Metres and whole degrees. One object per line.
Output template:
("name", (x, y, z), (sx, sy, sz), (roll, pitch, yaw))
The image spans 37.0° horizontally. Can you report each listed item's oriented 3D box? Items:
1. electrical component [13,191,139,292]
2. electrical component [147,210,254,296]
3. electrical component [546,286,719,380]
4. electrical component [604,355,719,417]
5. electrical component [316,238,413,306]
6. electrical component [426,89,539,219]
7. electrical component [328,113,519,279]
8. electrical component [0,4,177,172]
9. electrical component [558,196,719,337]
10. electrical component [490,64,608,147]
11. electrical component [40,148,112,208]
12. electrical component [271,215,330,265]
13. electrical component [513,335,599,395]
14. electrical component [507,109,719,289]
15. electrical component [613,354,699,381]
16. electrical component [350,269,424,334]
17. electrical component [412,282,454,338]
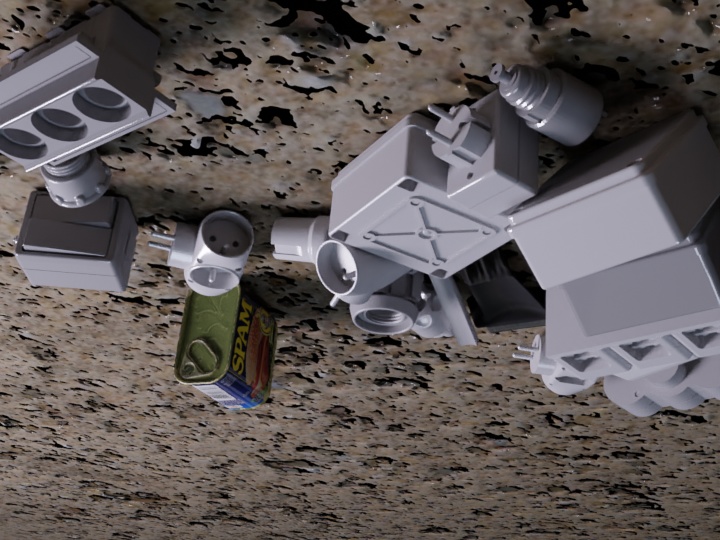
("electrical component", (-0.234, -0.025, 0.866), (0.096, 0.061, 0.061), (5, 152, 2))
("electrical component", (-0.134, -0.017, 0.882), (0.079, 0.044, 0.077), (13, 152, -14))
("electrical component", (0.227, 0.025, 0.845), (0.150, 0.089, 0.062), (-17, 145, 36))
("electrical component", (0.290, 0.095, 1.005), (0.138, 0.052, 0.074), (-19, 144, 38))
("electrical component", (0.000, 0.000, 0.840), (0.077, 0.044, 0.079), (-21, 153, -44))
("electrical component", (0.073, -0.082, 0.695), (0.077, 0.065, 0.047), (24, 147, -31))
("electrical component", (0.049, -0.049, 0.773), (0.109, 0.056, 0.109), (20, 149, -26))
("electrical component", (-0.185, -0.115, 0.684), (0.121, 0.063, 0.079), (-16, 146, 35))
("electrical component", (0.209, -0.010, 0.756), (0.109, 0.109, 0.056), (-17, 107, 37))
("electrical component", (0.115, -0.107, 0.669), (0.078, 0.040, 0.040), (22, 148, -26))
("electrical component", (-0.212, -0.079, 0.780), (0.048, 0.048, 0.062), (0, 145, 10))
("electrical component", (-0.044, -0.024, 0.858), (0.046, 0.040, 0.040), (4, 153, 15))
("electrical component", (0.184, 0.082, 1.010), (0.079, 0.043, 0.077), (8, 152, -4))
("electrical component", (0.168, -0.045, 0.696), (0.109, 0.109, 0.056), (-23, 101, 42))
("electrical component", (0.249, 0.050, 0.917), (0.061, 0.061, 0.096), (21, 149, -28))
("electrical component", (0.022, 0.018, 0.906), (0.058, 0.057, 0.078), (17, 150, -20))
("electrical component", (0.065, 0.040, 0.955), (0.043, 0.043, 0.062), (-12, 149, 31))
